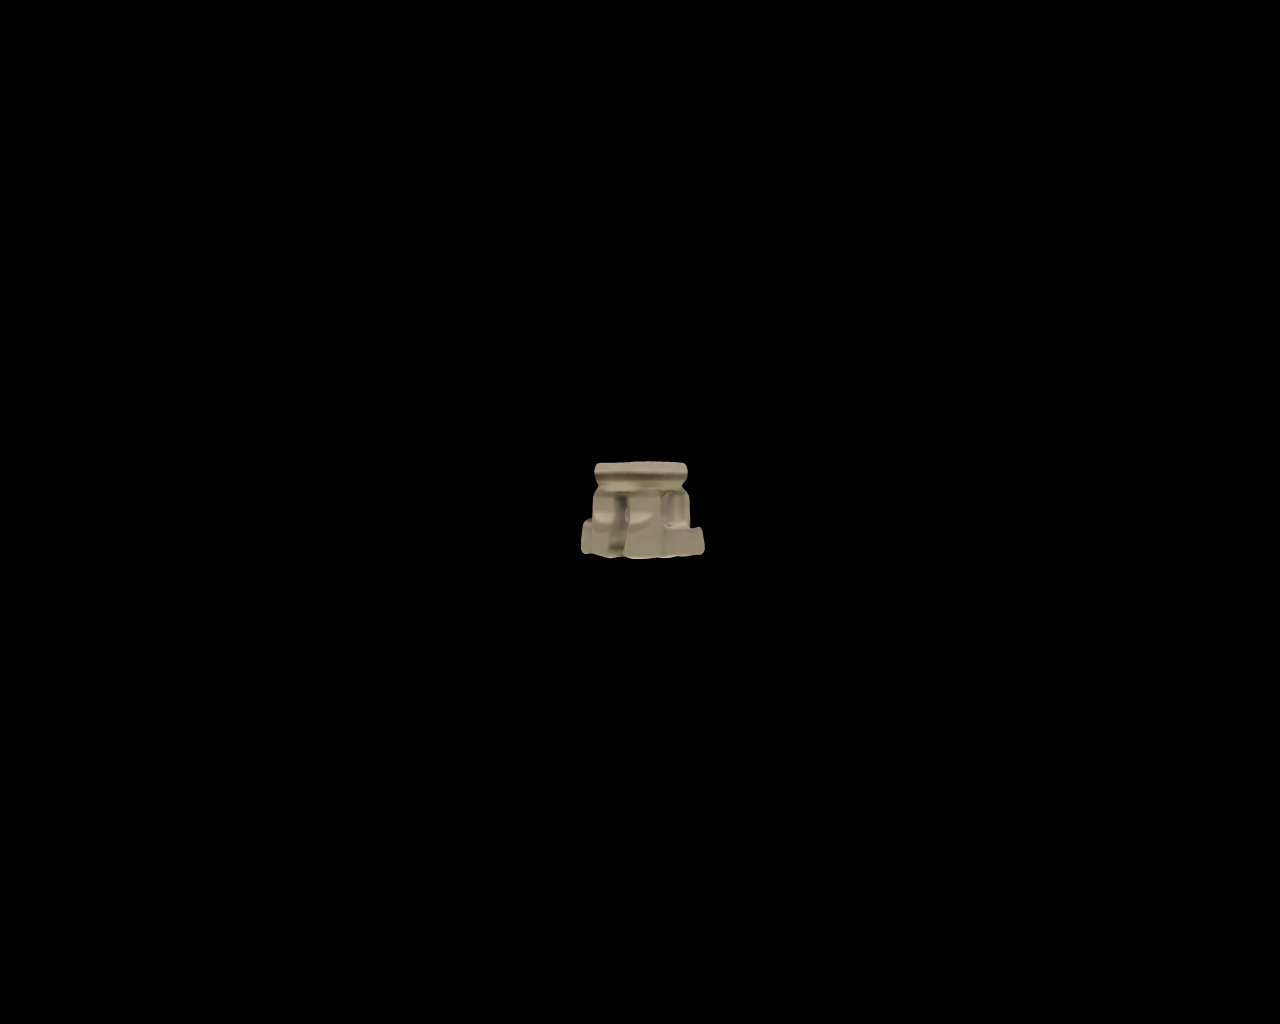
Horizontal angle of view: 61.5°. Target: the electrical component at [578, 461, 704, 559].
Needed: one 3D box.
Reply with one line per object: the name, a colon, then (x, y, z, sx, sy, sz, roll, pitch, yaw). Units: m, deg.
electrical component: (0.001, -0.003, 0.650, 0.078, 0.057, 0.058, 1, 3, 34)
